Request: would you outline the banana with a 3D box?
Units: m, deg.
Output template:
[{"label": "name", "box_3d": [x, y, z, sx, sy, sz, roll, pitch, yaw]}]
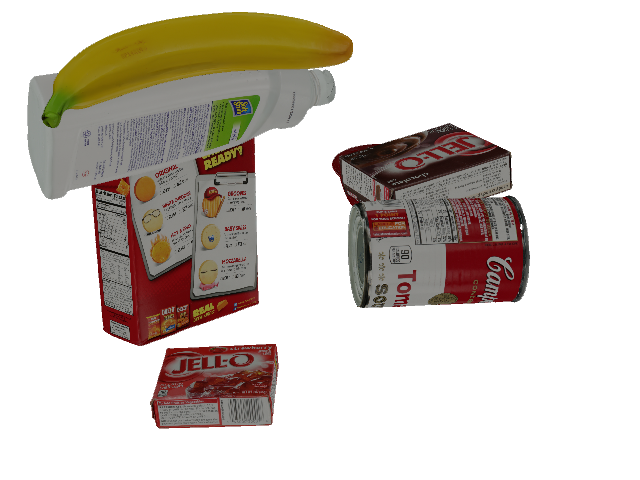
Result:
[{"label": "banana", "box_3d": [-0.080, -0.110, 0.659, 0.197, 0.070, 0.037, -17, -35, -17]}]

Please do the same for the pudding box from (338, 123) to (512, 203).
[{"label": "pudding box", "box_3d": [0.085, -0.055, 0.868, 0.113, 0.039, 0.090, -20, 27, -19]}]

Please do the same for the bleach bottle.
[{"label": "bleach bottle", "box_3d": [-0.107, -0.103, 0.873, 0.250, 0.068, 0.103, -12, -31, -24]}]

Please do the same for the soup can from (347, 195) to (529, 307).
[{"label": "soup can", "box_3d": [0.072, 0.007, 0.672, 0.102, 0.068, 0.068, -2, 0, -7]}]

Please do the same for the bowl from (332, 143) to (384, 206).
[{"label": "bowl", "box_3d": [0.090, -0.048, 1.094, 0.162, 0.055, 0.162, 4, 23, -2]}]

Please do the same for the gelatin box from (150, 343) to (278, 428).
[{"label": "gelatin box", "box_3d": [-0.078, 0.109, 0.809, 0.089, 0.030, 0.073, -2, 25, 3]}]

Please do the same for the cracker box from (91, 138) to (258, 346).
[{"label": "cracker box", "box_3d": [-0.143, -0.022, 1.060, 0.072, 0.214, 0.163, 13, 21, 41]}]
